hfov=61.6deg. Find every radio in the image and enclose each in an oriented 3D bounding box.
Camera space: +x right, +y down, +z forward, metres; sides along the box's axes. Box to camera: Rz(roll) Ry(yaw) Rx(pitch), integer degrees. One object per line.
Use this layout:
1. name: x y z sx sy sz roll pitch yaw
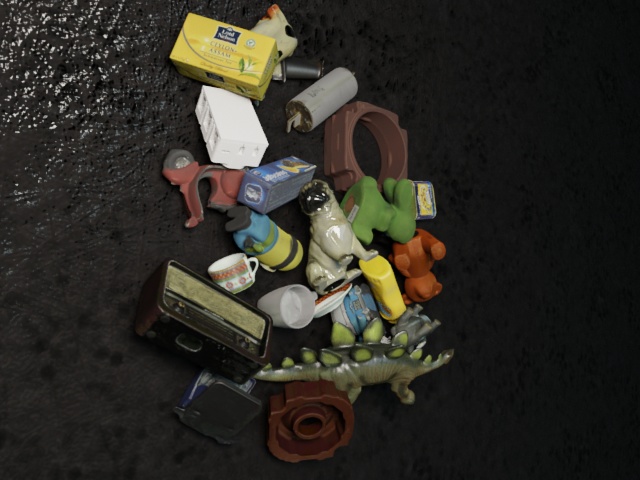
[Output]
1. radio: -0.190 0.140 0.907 0.229 0.073 0.131 33 26 -23

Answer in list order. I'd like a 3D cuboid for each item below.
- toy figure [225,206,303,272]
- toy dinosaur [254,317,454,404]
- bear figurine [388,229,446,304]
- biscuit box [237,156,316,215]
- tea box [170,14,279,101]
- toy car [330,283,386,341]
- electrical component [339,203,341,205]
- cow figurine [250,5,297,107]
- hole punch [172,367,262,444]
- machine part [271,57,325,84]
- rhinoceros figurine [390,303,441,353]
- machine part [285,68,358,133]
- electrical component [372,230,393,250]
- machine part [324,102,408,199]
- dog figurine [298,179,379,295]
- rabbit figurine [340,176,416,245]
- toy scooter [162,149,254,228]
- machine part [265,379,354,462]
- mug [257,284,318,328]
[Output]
1. toy figure: -0.102 0.002 1.013 0.180 0.089 0.082 49 58 -50
2. toy dinosaur: 0.057 0.253 1.073 0.471 0.105 0.198 -8 123 -13
3. bear figurine: 0.228 0.078 1.238 0.120 0.132 0.195 -14 114 0
4. biscuit box: -0.079 -0.109 1.024 0.202 0.059 0.062 -37 151 -62
5. tea box: -0.170 -0.329 0.970 0.170 0.068 0.098 17 81 6
6. toy car: 0.075 0.161 1.140 0.161 0.103 0.109 55 13 -68
7. electrical component: 0.034 -0.051 1.193 0.094 0.021 0.063 24 71 -34
8. cow figurine: -0.121 -0.354 1.060 0.127 0.085 0.195 47 72 -11
9. hole punch: -0.178 0.280 0.950 0.116 0.092 0.142 -45 119 10
10. machine part: -0.056 -0.367 1.144 0.139 0.039 0.084 -5 79 -26
11. rhinoceros figurine: 0.214 0.208 1.221 0.112 0.073 0.190 -55 160 6
12. machine part: 0.005 -0.305 1.165 0.243 0.079 0.079 -43 111 -33
13. electrical component: 0.176 -0.015 1.286 0.119 0.048 0.075 15 76 -37
14. machine part: 0.110 -0.202 1.232 0.201 0.087 0.201 8 79 -39
15. dog figurine: 0.001 -0.005 1.071 0.121 0.172 0.191 2 50 -53
16. rabbit figurine: 0.135 -0.059 1.155 0.170 0.121 0.159 21 91 -27
17. toy scooter: -0.198 -0.087 0.979 0.184 0.075 0.135 2 85 -36
18. machine part: -0.021 0.341 1.020 0.179 0.056 0.179 -4 117 -8
19. mug: -0.065 0.123 1.038 0.109 0.107 0.080 -30 103 -41
